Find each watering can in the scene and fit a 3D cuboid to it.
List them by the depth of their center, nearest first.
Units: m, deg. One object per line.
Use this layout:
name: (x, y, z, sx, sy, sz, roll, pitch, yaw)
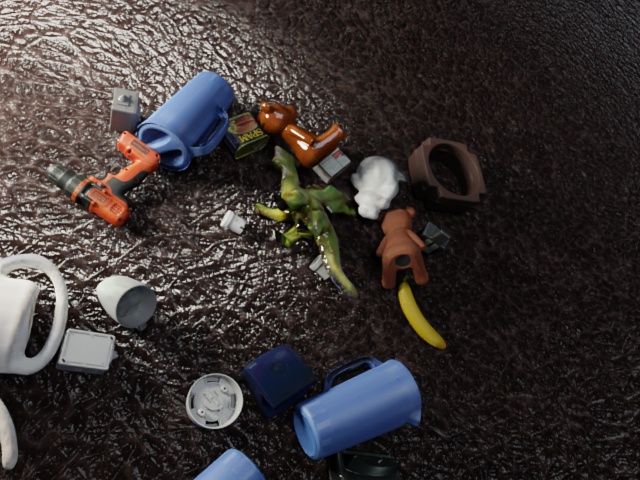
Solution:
watering can: (-0.549, 0.177, 0.838, 0.224, 0.102, 0.355, 11, 60, -19)

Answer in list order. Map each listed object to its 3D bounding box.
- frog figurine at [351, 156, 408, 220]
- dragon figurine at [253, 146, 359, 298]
frog figurine: (0.135, -0.137, 1.326, 0.138, 0.120, 0.162, 25, 60, 28)
dragon figurine: (0.004, -0.062, 1.224, 0.413, 0.120, 0.246, 48, 46, 10)
